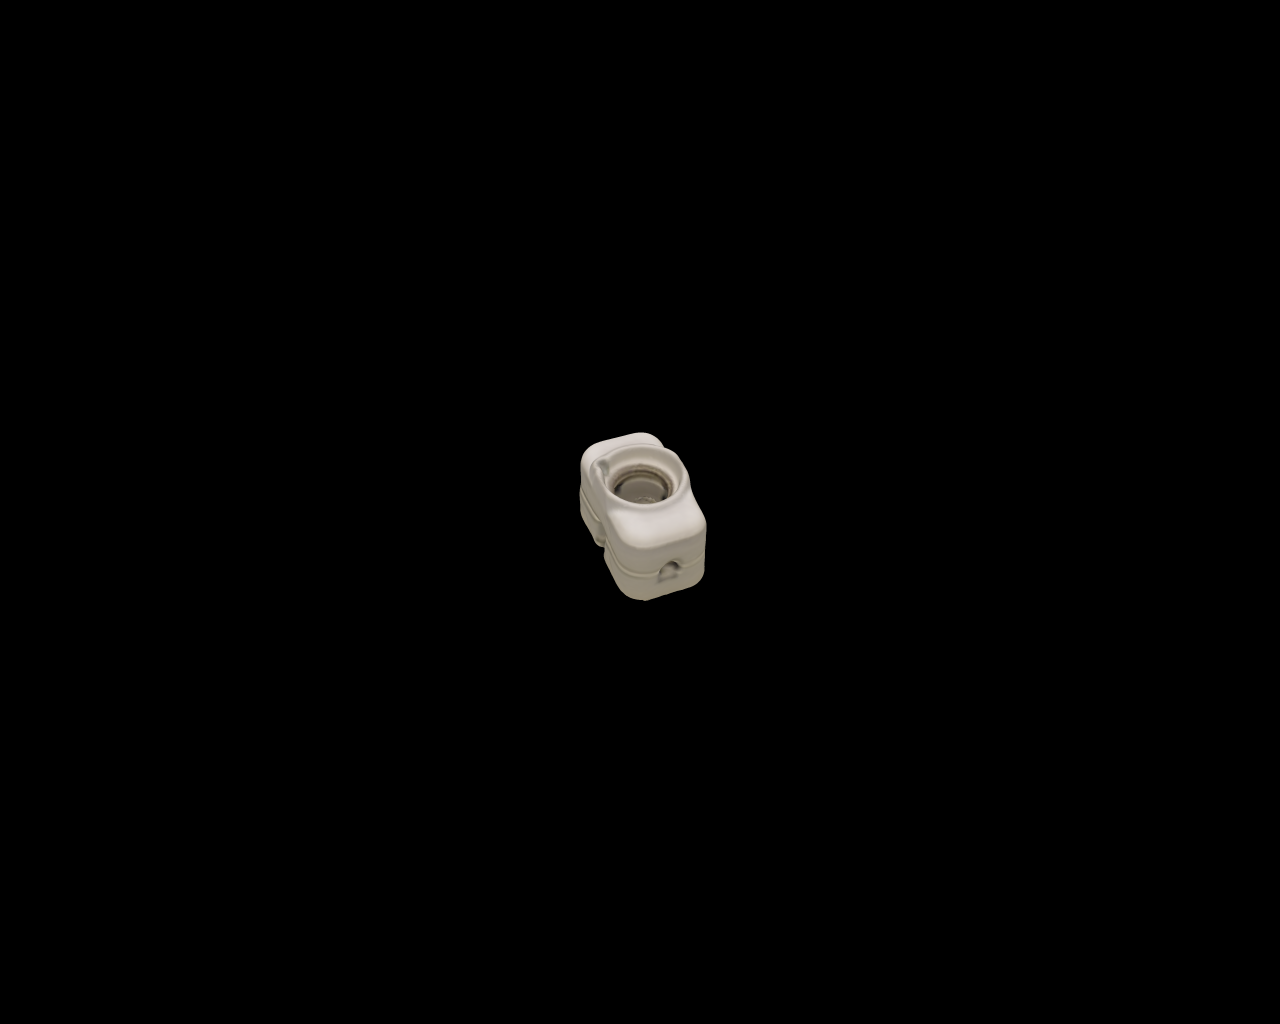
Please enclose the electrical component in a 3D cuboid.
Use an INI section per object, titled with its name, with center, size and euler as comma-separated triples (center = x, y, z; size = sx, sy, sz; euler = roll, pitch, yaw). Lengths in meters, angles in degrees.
[electrical component]
center = 0.001, -0.003, 0.650
size = 0.054, 0.059, 0.095
euler = -15, 47, -15
